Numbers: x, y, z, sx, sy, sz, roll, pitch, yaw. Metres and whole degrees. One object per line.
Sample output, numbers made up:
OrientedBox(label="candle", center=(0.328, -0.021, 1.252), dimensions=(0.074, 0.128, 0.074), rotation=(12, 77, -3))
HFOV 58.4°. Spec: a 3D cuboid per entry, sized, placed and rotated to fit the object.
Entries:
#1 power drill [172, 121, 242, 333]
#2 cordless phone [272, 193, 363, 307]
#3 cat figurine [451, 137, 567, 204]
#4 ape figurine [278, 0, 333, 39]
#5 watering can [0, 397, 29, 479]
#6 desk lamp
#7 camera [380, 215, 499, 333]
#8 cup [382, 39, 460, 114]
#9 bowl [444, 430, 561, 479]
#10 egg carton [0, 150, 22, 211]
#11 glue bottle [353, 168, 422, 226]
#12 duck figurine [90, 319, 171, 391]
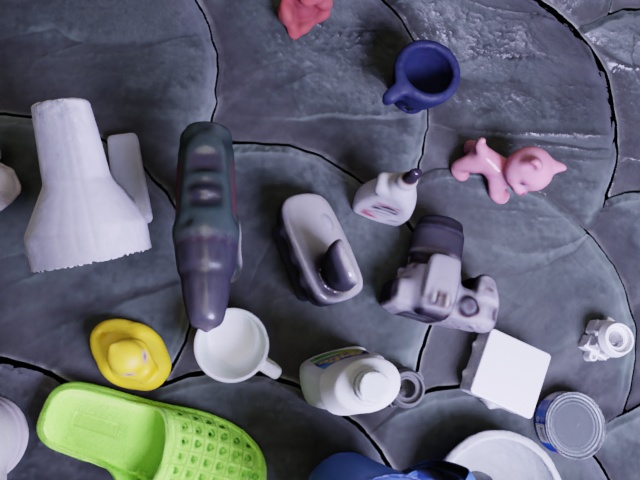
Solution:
OrientedBox(label="power drill", center=(-0.126, -0.006, 0.654), dimensions=(0.076, 0.208, 0.230), rotation=(-2, 79, -9))
OrientedBox(label="cordless phone", center=(0.006, 0.002, 0.686), dimensions=(0.094, 0.185, 0.147), rotation=(-25, 83, -13))
OrientedBox(label="cat figurine", center=(0.260, -0.103, 0.783), dimensions=(0.128, 0.117, 0.067), rotation=(28, 76, -2))
OrientedBox(label="ape figurine", center=(-0.019, -0.338, 0.800), dimensions=(0.078, 0.092, 0.076), rotation=(1, 78, -9))
OrientedBox(label="watering can", center=(-0.371, 0.216, 0.576), dimensions=(0.173, 0.194, 0.101), rotation=(28, 76, -2))
OrientedBox(label="desk lamp", center=(-0.258, -0.054, 0.640), dimensions=(0.118, 0.213, 0.203), rotation=(-11, 80, -11))
OrientedBox(label="camera", center=(0.165, 0.042, 0.747), dimensions=(0.143, 0.100, 0.137), rotation=(15, 76, -6))
OrientedBox(label="cup", center=(0.127, -0.208, 0.795), dimensions=(0.118, 0.095, 0.091), rotation=(-36, 86, -14))
OrientedBox(label="bowl", center=(0.210, 0.319, 0.710), dimensions=(0.167, 0.074, 0.167), rotation=(2, 78, -9))
OrientedBox(label="egg carton", center=(-0.446, -0.063, 0.686), dimensions=(0.150, 0.069, 0.107), rotation=(-31, 85, -14))
OrientedBox(label="glue bottle", center=(0.094, -0.059, 0.719), dimensions=(0.078, 0.173, 0.037), rotation=(15, 76, -5))
OrientedBox(label="duck figurine", center=(-0.227, 0.134, 0.672), dimensions=(0.104, 0.086, 0.077), rotation=(39, 75, 1))
